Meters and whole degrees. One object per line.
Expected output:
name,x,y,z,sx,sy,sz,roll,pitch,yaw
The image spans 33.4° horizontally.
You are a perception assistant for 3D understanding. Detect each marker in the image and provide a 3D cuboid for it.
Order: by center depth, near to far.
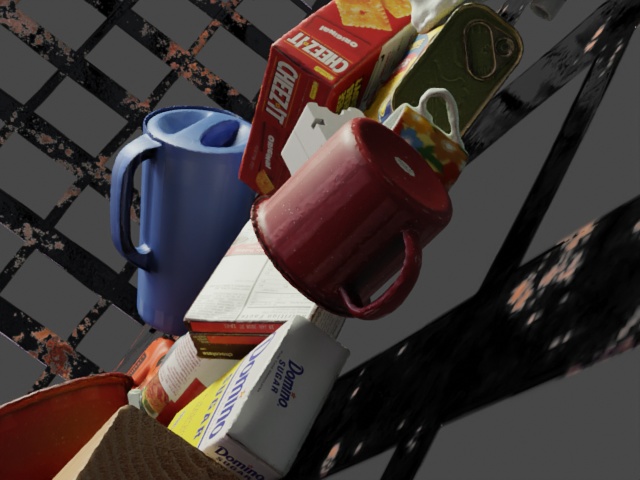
marker,0.187,-0.204,0.734,0.121,0.020,0.020,-53,7,-3

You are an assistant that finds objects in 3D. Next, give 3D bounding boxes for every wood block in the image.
wood block,-0.128,0.183,0.591,0.206,0.090,0.090,-45,12,48

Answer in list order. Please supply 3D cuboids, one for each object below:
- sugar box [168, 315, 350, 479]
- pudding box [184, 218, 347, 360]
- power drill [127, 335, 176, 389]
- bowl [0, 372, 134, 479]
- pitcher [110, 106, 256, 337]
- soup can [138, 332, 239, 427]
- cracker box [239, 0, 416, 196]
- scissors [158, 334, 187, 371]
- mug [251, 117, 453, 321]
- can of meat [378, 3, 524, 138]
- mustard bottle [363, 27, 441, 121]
sugar box,-0.058,0.118,0.632,0.176,0.048,0.093,-46,9,48
pudding box,-0.023,0.030,0.688,0.090,0.039,0.113,0,39,25
power drill,-0.186,0.179,1.114,0.184,0.057,0.188,-49,10,-1
bowl,-0.190,0.148,0.712,0.162,0.055,0.162,-25,-14,-7
pitcher,-0.148,-0.016,1.177,0.145,0.149,0.243,-80,1,-64
soup can,-0.071,0.092,0.752,0.102,0.068,0.068,-50,8,18
cracker box,0.027,-0.143,0.936,0.213,0.072,0.164,-44,-17,-38
scissors,-0.116,0.167,0.840,0.096,0.016,0.202,0,-68,-53
mug,0.024,-0.008,0.604,0.082,0.093,0.117,-44,41,24
can of meat,0.090,-0.112,0.766,0.102,0.057,0.084,-53,5,-4
mustard bottle,0.077,-0.118,0.867,0.191,0.058,0.096,-54,5,-14
